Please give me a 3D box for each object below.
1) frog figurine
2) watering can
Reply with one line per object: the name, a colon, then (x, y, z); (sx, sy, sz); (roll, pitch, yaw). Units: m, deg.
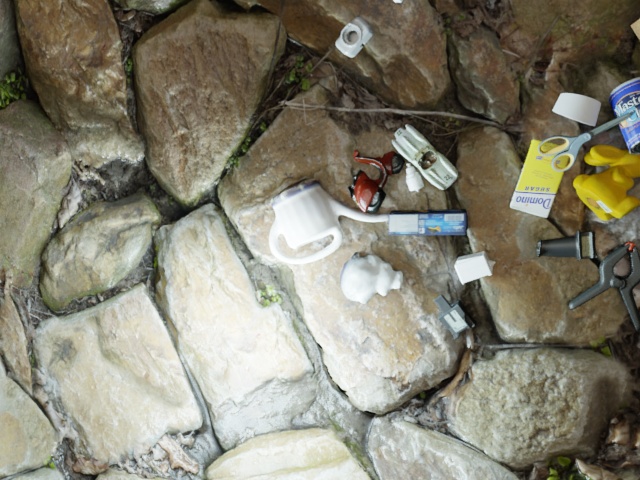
frog figurine: (0.139, 0.110, 1.408); (0.160, 0.121, 0.138); (18, 85, 28)
watering can: (0.004, -0.073, 1.443); (0.347, 0.104, 0.225); (-25, 87, 7)
